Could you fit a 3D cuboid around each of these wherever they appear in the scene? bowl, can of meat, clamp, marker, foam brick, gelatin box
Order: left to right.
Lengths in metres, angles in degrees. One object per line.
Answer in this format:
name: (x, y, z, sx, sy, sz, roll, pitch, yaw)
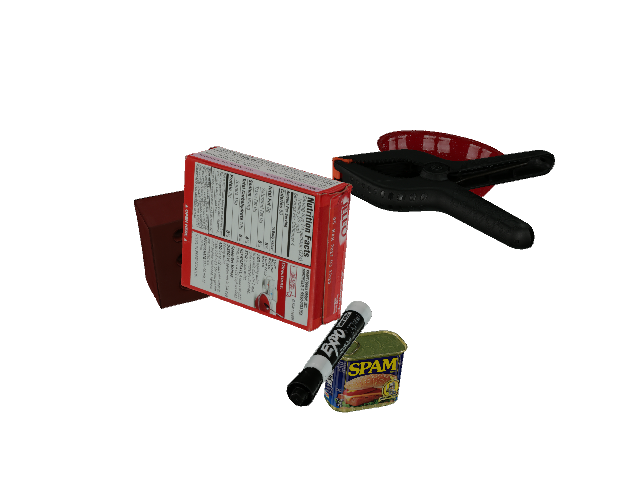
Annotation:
foam brick: (-0.118, 0.006, 0.875, 0.053, 0.078, 0.051, -14, 30, -17)
gelatin box: (-0.029, -0.002, 0.543, 0.089, 0.073, 0.030, 17, 24, 31)
marker: (0.007, 0.076, 0.729, 0.020, 0.020, 0.121, 0, 24, 24)
can of meat: (0.056, 0.170, 1.382, 0.102, 0.084, 0.057, -5, 26, -22)
bowl: (0.143, -0.082, 1.281, 0.162, 0.055, 0.162, 7, 23, -3)
clamp: (0.116, -0.056, 1.003, 0.210, 0.036, 0.164, 12, 32, 21)
